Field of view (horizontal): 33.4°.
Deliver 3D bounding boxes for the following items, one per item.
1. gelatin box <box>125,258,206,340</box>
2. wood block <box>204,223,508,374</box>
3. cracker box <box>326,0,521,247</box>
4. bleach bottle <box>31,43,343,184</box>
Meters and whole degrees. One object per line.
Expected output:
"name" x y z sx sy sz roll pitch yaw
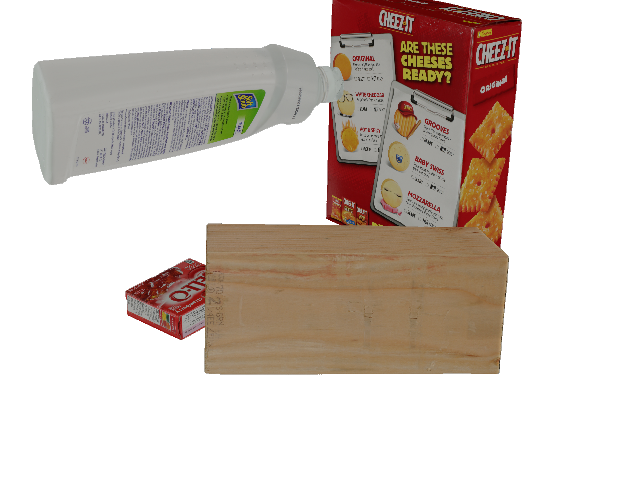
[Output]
"gelatin box" -0.126 0.053 1.003 0.073 0.030 0.089 20 33 34
"wood block" 0.020 0.041 0.769 0.206 0.090 0.091 1 13 -6
"cracker box" 0.085 -0.099 0.932 0.071 0.214 0.164 -19 31 -39
"bleach bottle" -0.102 -0.110 0.868 0.250 0.068 0.103 -9 -31 -21
